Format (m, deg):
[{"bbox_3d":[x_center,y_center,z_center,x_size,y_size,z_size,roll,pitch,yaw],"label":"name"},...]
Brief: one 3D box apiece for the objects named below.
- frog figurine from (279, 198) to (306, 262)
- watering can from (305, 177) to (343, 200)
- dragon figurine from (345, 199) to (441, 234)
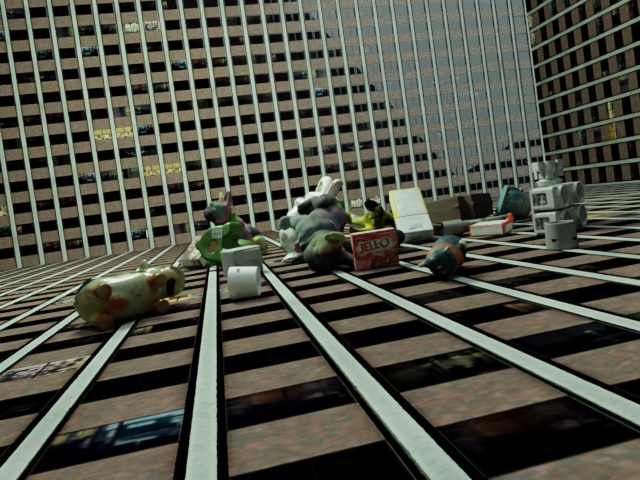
[{"bbox_3d":[-0.045,-0.030,1.342,0.137,0.159,0.123,-6,1,35],"label":"frog figurine"},{"bbox_3d":[0.004,-0.074,1.476,0.104,0.224,0.348,10,1,-8],"label":"watering can"},{"bbox_3d":[0.237,-0.055,1.645,0.411,0.122,0.243,11,3,18],"label":"dragon figurine"}]
